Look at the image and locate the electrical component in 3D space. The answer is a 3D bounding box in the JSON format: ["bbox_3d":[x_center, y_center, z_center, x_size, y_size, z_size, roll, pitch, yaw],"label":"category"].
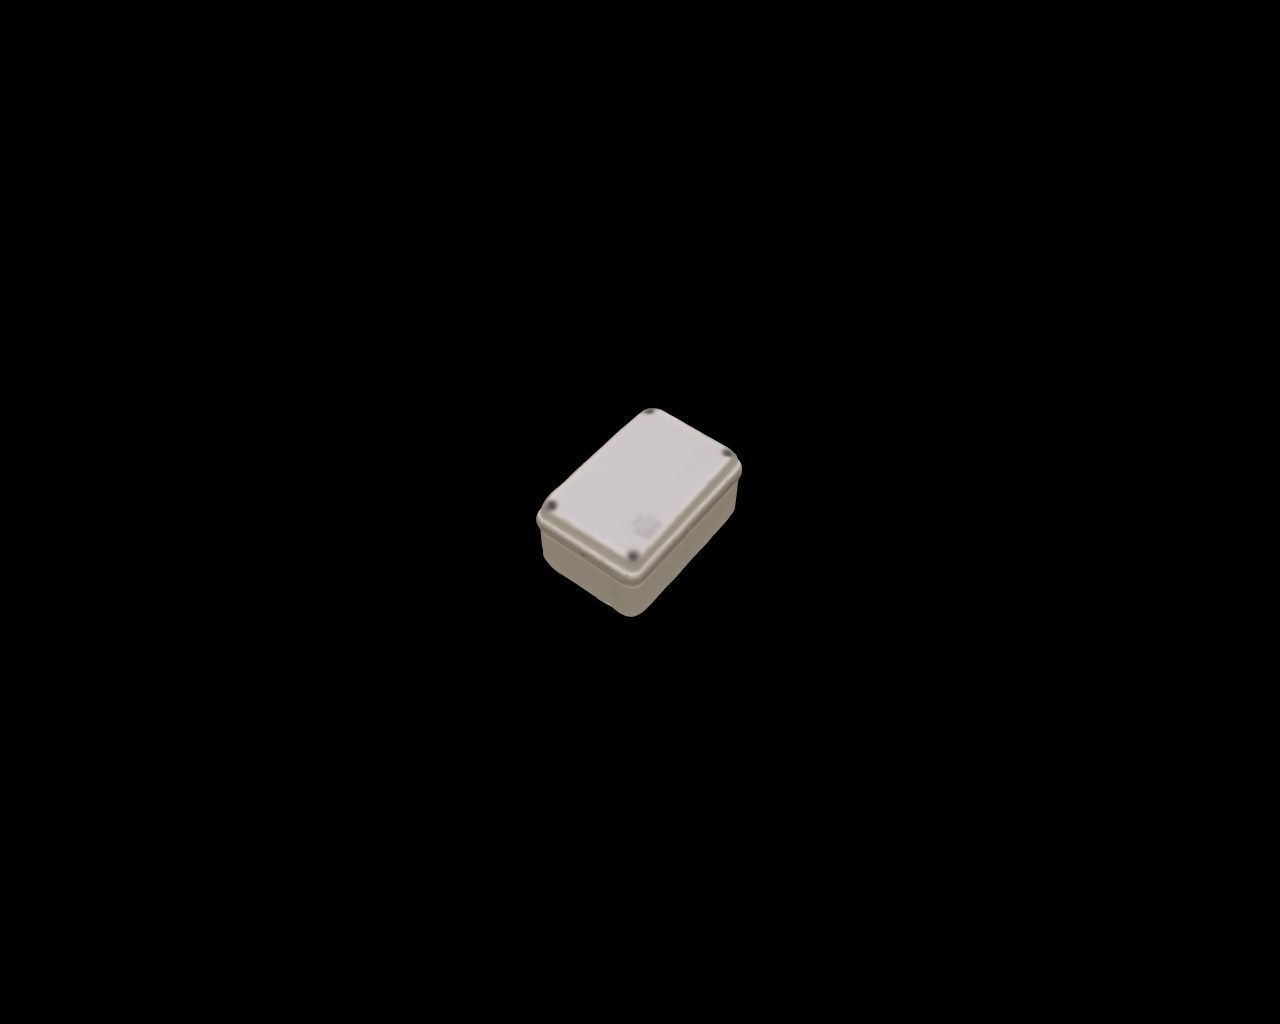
[{"bbox_3d":[0.001,-0.003,0.650,0.078,0.113,0.057,32,-32,22],"label":"electrical component"}]
